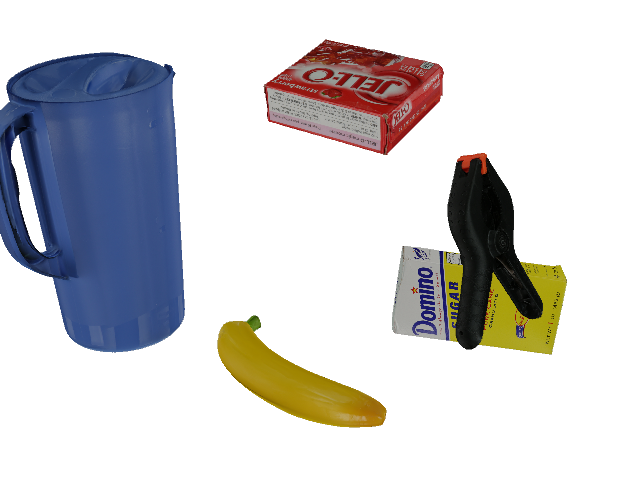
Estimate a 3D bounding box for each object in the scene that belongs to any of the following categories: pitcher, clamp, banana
[{"bbox_3d":[-0.188,-0.027,0.904,0.149,0.243,0.145,-5,26,-4],"label":"pitcher"},{"bbox_3d":[0.144,0.011,0.954,0.039,0.171,0.120,-11,12,39],"label":"clamp"},{"bbox_3d":[-0.031,0.104,0.859,0.069,0.037,0.198,-21,32,-28],"label":"banana"}]

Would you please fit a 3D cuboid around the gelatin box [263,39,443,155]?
[{"bbox_3d":[0.021,-0.092,0.667,0.089,0.030,0.073,18,41,28],"label":"gelatin box"}]

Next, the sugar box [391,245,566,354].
[{"bbox_3d":[0.169,0.065,1.157,0.176,0.093,0.048,6,22,1],"label":"sugar box"}]
